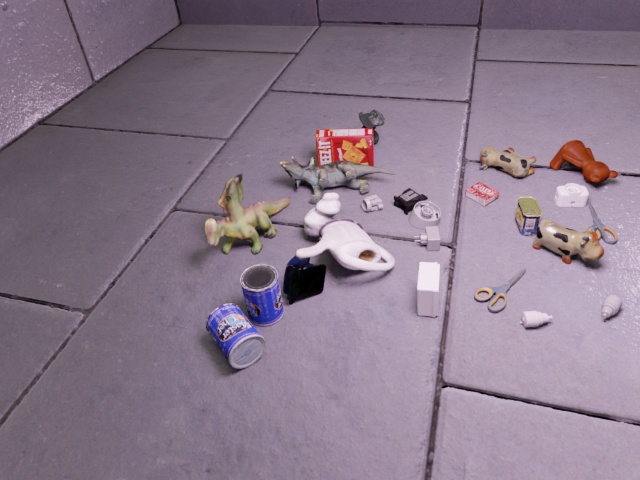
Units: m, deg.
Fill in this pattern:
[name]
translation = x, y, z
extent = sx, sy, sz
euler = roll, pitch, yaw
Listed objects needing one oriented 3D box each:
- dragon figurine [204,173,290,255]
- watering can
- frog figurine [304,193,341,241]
[dragon figurine]
translation = -0.232, -0.100, 1.647
extent = 0.122, 0.237, 0.419
euler = 11, 44, 27
[watering can]
translation = 0.059, 0.014, 1.512
extent = 0.347, 0.102, 0.228
euler = 10, 24, -28
[frog figurine]
translation = 0.005, -0.083, 1.654
extent = 0.139, 0.156, 0.124
euler = -33, 45, -29
